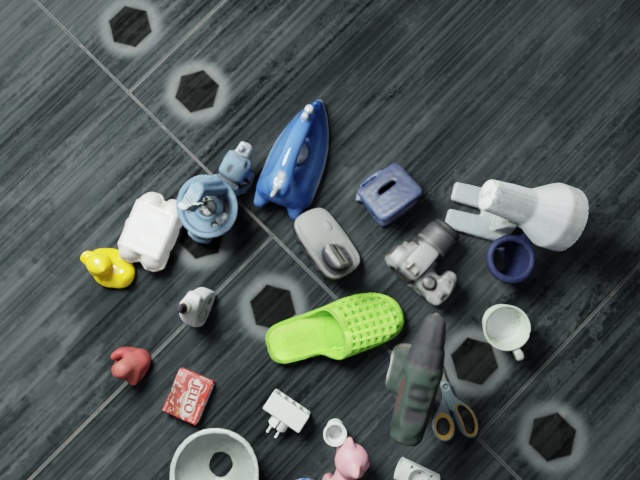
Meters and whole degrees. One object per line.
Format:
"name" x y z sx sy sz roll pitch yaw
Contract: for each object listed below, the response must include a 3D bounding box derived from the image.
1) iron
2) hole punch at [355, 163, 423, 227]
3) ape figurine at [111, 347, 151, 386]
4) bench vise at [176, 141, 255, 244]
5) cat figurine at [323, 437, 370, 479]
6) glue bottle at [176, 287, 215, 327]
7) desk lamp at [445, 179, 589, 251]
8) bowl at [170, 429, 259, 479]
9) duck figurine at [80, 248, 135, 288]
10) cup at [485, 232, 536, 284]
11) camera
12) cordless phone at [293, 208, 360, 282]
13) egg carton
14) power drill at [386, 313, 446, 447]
"iron" -0.046 -0.177 1.114 0.118 0.141 0.258 19 85 3
"hole punch" 0.133 -0.091 1.127 0.108 0.091 0.101 -37 84 -3
"ape figurine" -0.370 0.243 1.101 0.076 0.092 0.078 -17 84 0
"bench vise" -0.206 -0.101 1.070 0.121 0.220 0.207 13 84 3
"cat figurine" 0.051 0.428 1.060 0.067 0.118 0.128 22 85 4
"glue bottle" -0.239 0.126 1.070 0.037 0.173 0.078 22 85 4
"desk lamp" 0.354 -0.052 1.056 0.203 0.213 0.118 14 84 3
"bowl" -0.193 0.435 1.086 0.167 0.075 0.167 0 84 1
"duck figurine" -0.421 0.053 1.126 0.104 0.086 0.077 30 85 4
"cup" 0.364 0.028 1.107 0.091 0.095 0.118 34 86 5
"camera" 0.217 0.036 1.106 0.143 0.101 0.137 43 86 5
"cordless phone" 0.010 0.004 1.072 0.094 0.185 0.147 -38 84 -3
"egg carton" -0.333 -0.017 1.139 0.107 0.069 0.150 20 85 3
"power drill" 0.170 0.242 1.032 0.075 0.208 0.230 12 84 3
